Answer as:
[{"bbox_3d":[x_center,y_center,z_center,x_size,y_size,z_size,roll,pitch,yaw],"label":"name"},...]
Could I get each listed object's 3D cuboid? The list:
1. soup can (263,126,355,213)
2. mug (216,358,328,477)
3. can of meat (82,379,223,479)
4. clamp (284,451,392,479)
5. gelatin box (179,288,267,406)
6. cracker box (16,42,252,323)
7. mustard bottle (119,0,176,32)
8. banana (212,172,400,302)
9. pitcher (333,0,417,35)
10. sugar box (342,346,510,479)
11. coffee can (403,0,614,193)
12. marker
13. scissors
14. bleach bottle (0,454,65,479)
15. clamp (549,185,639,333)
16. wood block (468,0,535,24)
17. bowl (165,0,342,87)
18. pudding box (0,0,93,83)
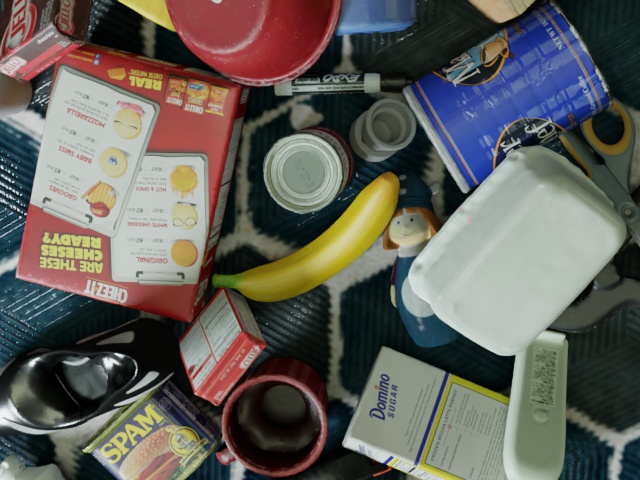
[{"bbox_3d":[-0.008,-0.061,0.909,0.068,0.102,0.068,1,99,7],"label":"soup can"},{"bbox_3d":[-0.045,0.161,0.960,0.117,0.081,0.093,-40,94,10],"label":"mug"},{"bbox_3d":[-0.153,0.186,0.989,0.102,0.057,0.084,-43,96,11],"label":"can of meat"},{"bbox_3d":[-0.021,0.225,0.956,0.171,0.120,0.039,-26,81,5],"label":"clamp"},{"bbox_3d":[-0.088,0.093,0.950,0.030,0.089,0.073,32,103,-30],"label":"gelatin box"},{"bbox_3d":[-0.163,-0.054,0.942,0.164,0.072,0.214,14,102,5],"label":"cracker box"},{"bbox_3d":[-0.109,-0.280,0.904,0.096,0.058,0.192,32,101,5],"label":"mustard bottle"},{"bbox_3d":[0.001,0.008,0.934,0.198,0.069,0.037,-32,60,22],"label":"banana"},{"bbox_3d":[0.008,-0.289,0.858,0.149,0.144,0.243,6,105,37],"label":"pitcher"},{"bbox_3d":[0.118,0.172,0.946,0.176,0.048,0.093,22,66,4],"label":"sugar box"},{"bbox_3d":[0.154,-0.118,0.882,0.140,0.102,0.103,-31,95,10],"label":"coffee can"},{"bbox_3d":[0.021,-0.137,0.935,0.121,0.020,0.020,0,99,6],"label":"marker"},{"bbox_3d":[0.267,-0.043,0.899,0.202,0.016,0.096,43,97,15],"label":"scissors"},{"bbox_3d":[-0.204,0.291,1.009,0.251,0.068,0.103,42,101,0],"label":"bleach bottle"},{"bbox_3d":[0.250,0.015,0.927,0.210,0.036,0.164,-11,89,11],"label":"clamp"},{"bbox_3d":[0.140,-0.228,0.812,0.091,0.206,0.090,42,101,-3],"label":"wood block"},{"bbox_3d":[-0.066,-0.195,0.830,0.162,0.055,0.162,10,113,26],"label":"bowl"},{"bbox_3d":[-0.229,-0.199,0.895,0.090,0.039,0.113,-21,54,38],"label":"pudding box"}]
